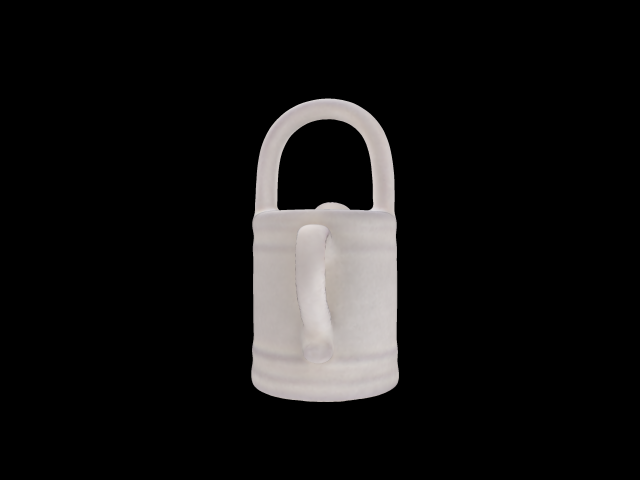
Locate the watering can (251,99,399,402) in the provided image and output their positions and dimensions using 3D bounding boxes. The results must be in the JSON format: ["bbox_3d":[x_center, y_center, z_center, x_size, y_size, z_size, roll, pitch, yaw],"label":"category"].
[{"bbox_3d":[0.001,0.001,0.400,0.101,0.194,0.172,0,0,-17],"label":"watering can"}]
